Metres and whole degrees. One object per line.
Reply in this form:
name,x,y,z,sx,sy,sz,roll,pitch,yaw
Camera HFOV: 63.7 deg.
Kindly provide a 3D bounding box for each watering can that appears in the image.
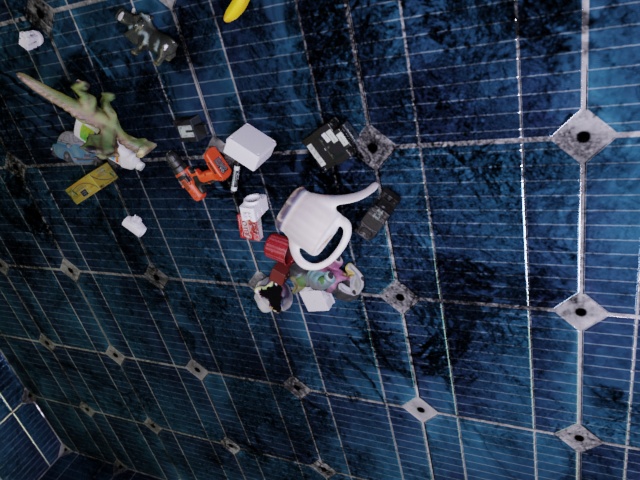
watering can,0.005,-0.075,1.488,0.225,0.105,0.343,37,111,10

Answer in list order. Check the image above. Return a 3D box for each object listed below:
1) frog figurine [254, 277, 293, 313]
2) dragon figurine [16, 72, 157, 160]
frog figurine,-0.160,0.193,1.768,0.137,0.124,0.157,24,166,0
dragon figurine,-0.682,-0.345,1.537,0.120,0.408,0.247,-45,56,26
